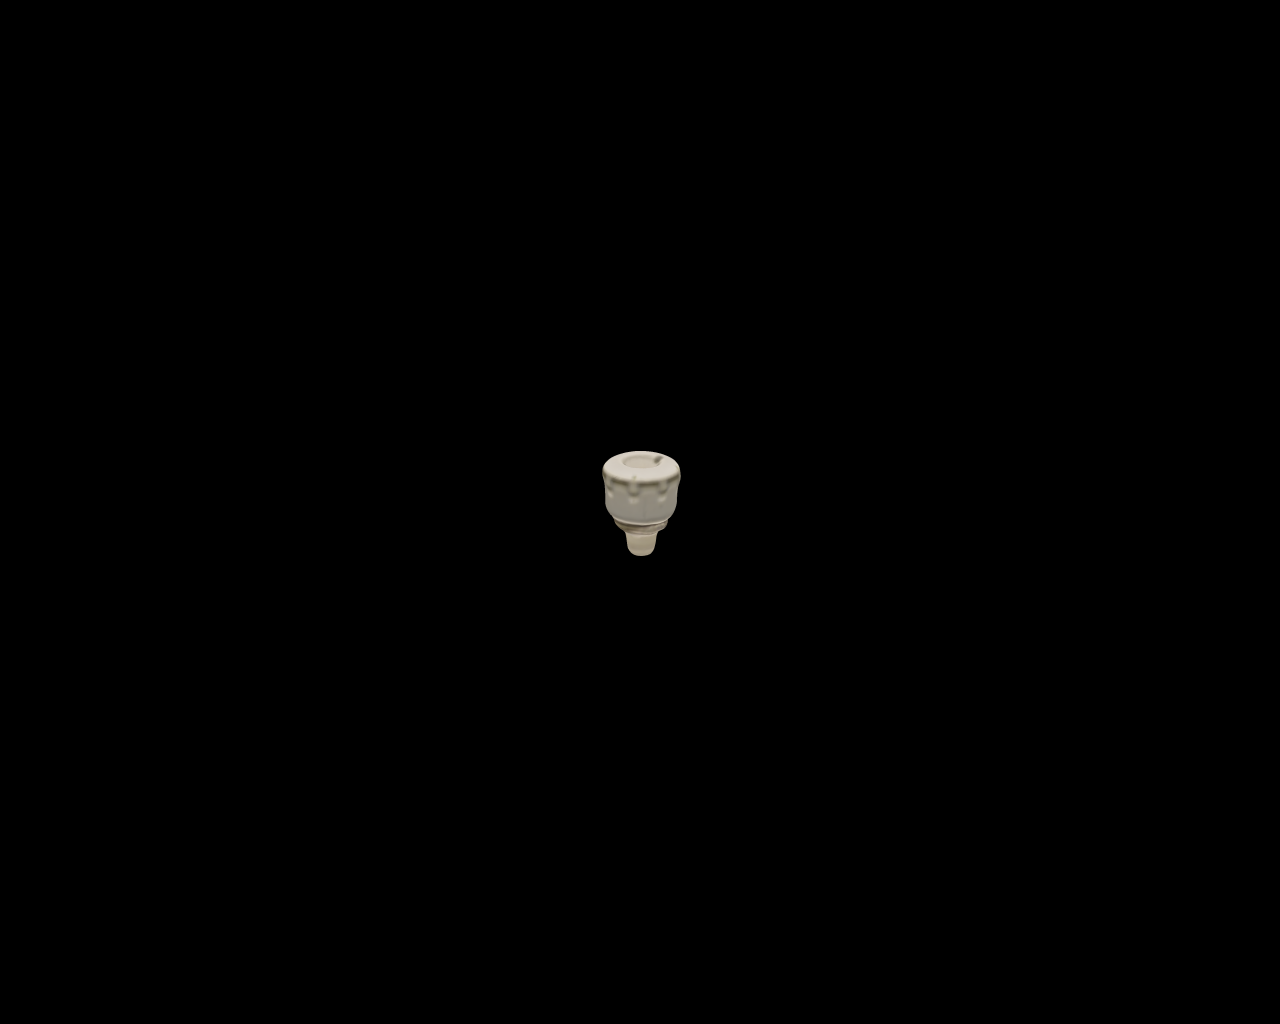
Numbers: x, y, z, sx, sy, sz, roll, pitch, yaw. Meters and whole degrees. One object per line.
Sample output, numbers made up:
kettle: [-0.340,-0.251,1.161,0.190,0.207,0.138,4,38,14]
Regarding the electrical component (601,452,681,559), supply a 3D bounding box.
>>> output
electrical component: [0.001,-0.003,0.650,0.048,0.062,0.048,0,23,0]
